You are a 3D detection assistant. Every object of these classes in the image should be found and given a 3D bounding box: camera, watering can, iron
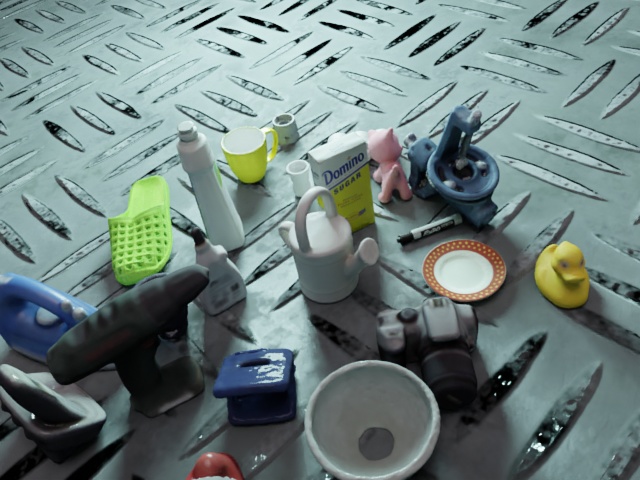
[{"bbox_3d":[0.152,0.153,0.778,0.143,0.101,0.136,-8,45,4],"label":"camera"},{"bbox_3d":[0.009,0.002,0.889,0.172,0.194,0.101,2,47,14],"label":"watering can"},{"bbox_3d":[-0.412,0.117,0.898,0.257,0.142,0.119,13,50,23],"label":"iron"}]

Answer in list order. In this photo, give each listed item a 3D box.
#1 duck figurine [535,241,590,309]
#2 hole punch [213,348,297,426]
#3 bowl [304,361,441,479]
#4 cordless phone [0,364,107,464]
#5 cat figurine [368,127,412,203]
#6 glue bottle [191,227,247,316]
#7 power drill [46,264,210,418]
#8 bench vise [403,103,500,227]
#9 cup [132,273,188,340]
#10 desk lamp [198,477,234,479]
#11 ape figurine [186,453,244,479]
[{"bbox_3d":[0.366,0.039,0.858,0.077,0.086,0.104,-9,45,3],"label":"duck figurine"},{"bbox_3d":[-0.089,0.192,0.795,0.108,0.091,0.101,-8,45,4],"label":"hole punch"},{"bbox_3d":[0.067,0.242,0.726,0.167,0.075,0.167,-6,45,6],"label":"bowl"},{"bbox_3d":[-0.387,0.204,0.775,0.147,0.185,0.094,23,54,30],"label":"cordless phone"},{"bbox_3d":[0.128,-0.151,1.070,0.067,0.118,0.127,-12,45,0],"label":"cat figurine"},{"bbox_3d":[-0.169,0.043,0.899,0.078,0.173,0.037,-30,48,-18],"label":"glue bottle"},{"bbox_3d":[-0.234,0.147,0.785,0.230,0.209,0.075,-26,47,-14],"label":"power drill"},{"bbox_3d":[0.210,-0.142,0.971,0.206,0.220,0.122,24,55,30],"label":"bench vise"},{"bbox_3d":[-0.249,0.123,0.892,0.091,0.095,0.118,12,50,22],"label":"cup"},{"bbox_3d":[-0.085,0.361,0.541,0.118,0.214,0.202,-19,45,-7],"label":"desk lamp"},{"bbox_3d":[-0.131,0.292,0.704,0.077,0.092,0.076,7,48,18],"label":"ape figurine"}]
